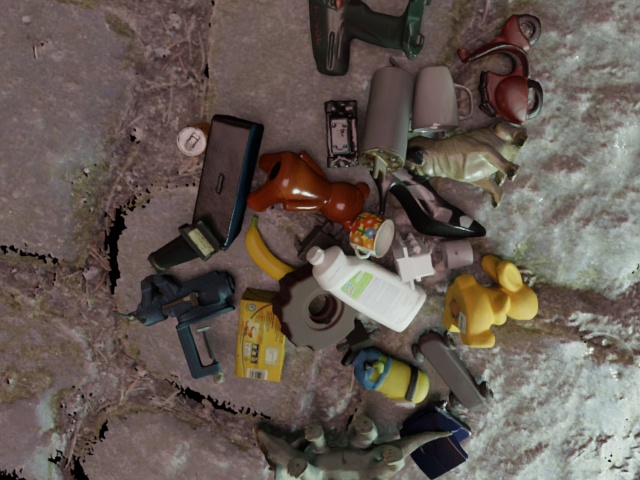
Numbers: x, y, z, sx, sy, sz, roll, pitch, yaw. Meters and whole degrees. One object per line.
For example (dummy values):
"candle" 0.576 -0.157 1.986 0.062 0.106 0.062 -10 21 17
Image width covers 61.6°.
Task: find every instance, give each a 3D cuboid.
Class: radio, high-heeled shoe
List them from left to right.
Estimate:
"radio" -0.166 -0.108 0.968 0.073 0.131 0.229 16 106 0
"high-heeled shoe" 0.203 -0.091 0.997 0.249 0.086 0.145 14 75 -18

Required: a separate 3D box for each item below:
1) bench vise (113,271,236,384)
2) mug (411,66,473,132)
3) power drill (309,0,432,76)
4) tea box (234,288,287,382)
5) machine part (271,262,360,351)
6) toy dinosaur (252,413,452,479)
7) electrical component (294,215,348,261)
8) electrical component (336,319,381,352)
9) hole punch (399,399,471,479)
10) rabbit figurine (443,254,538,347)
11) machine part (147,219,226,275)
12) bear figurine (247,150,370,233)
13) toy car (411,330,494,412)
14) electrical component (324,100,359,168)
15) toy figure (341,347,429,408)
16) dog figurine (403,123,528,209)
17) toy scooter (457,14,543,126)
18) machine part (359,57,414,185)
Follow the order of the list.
"bench vise" -0.256 0.171 1.047 0.224 0.129 0.240 -19 85 -10
"mug" 0.211 -0.246 0.935 0.110 0.081 0.107 -5 96 6
"power drill" 0.072 -0.383 0.879 0.208 0.086 0.231 13 112 20
"tea box" -0.115 0.190 1.079 0.098 0.068 0.169 9 104 0
"machine part" -0.003 0.124 1.022 0.179 0.056 0.179 -8 108 -24
"toy dinosaur" 0.055 0.448 1.089 0.405 0.131 0.192 0 141 4
"electrical component" -0.002 -0.002 1.035 0.078 0.045 0.102 24 111 -33
"electrical component" 0.072 0.188 1.069 0.094 0.063 0.021 -22 129 -3
"hole punch" 0.234 0.409 1.095 0.116 0.092 0.142 39 124 -5
"rabbit figurine" 0.331 0.111 1.022 0.173 0.122 0.162 -2 96 -10
"machine part" -0.236 0.016 0.928 0.139 0.039 0.084 -28 120 23
"bear figurine" -0.013 -0.086 0.989 0.195 0.132 0.120 23 70 -32
"toy car" 0.269 0.263 1.081 0.089 0.053 0.202 -34 102 27
"electrical component" 0.038 -0.185 0.933 0.058 0.134 0.114 -4 103 4
"toy figure" 0.133 0.269 1.079 0.180 0.082 0.089 34 108 -3
"dog figurine" 0.248 -0.162 0.938 0.191 0.172 0.121 22 135 9
"toy scooter" 0.306 -0.285 0.920 0.135 0.075 0.183 -5 102 5
"machine part" 0.115 -0.203 0.908 0.079 0.079 0.243 9 67 1
